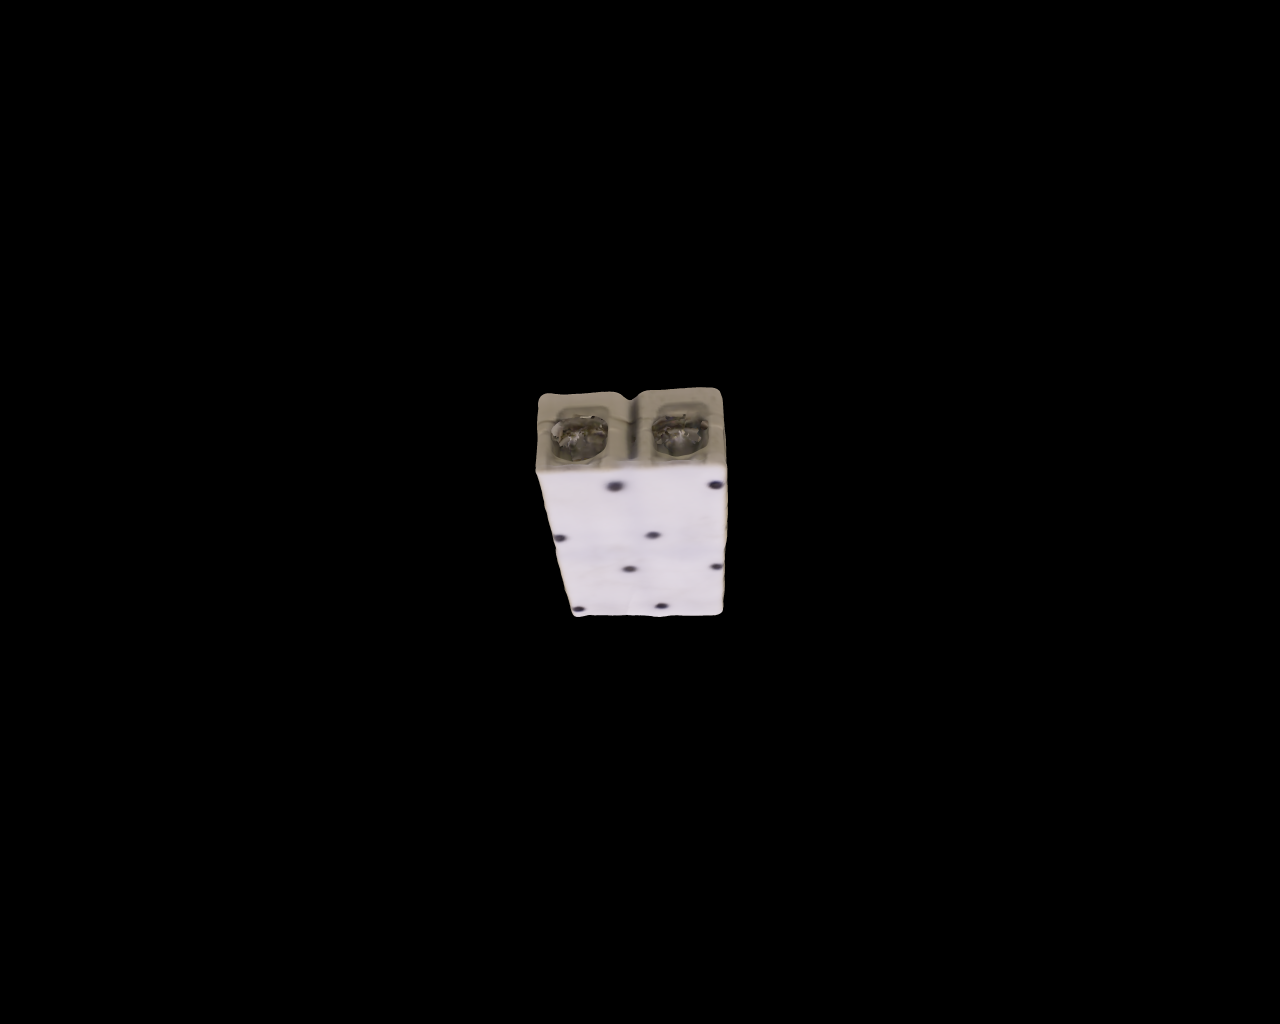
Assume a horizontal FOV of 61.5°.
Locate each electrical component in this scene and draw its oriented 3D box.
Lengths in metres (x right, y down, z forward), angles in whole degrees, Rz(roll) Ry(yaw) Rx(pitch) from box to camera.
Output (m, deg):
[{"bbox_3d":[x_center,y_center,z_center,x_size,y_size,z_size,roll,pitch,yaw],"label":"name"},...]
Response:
[{"bbox_3d":[0.001,-0.003,0.650,0.105,0.060,0.186,-2,-31,3],"label":"electrical component"}]
